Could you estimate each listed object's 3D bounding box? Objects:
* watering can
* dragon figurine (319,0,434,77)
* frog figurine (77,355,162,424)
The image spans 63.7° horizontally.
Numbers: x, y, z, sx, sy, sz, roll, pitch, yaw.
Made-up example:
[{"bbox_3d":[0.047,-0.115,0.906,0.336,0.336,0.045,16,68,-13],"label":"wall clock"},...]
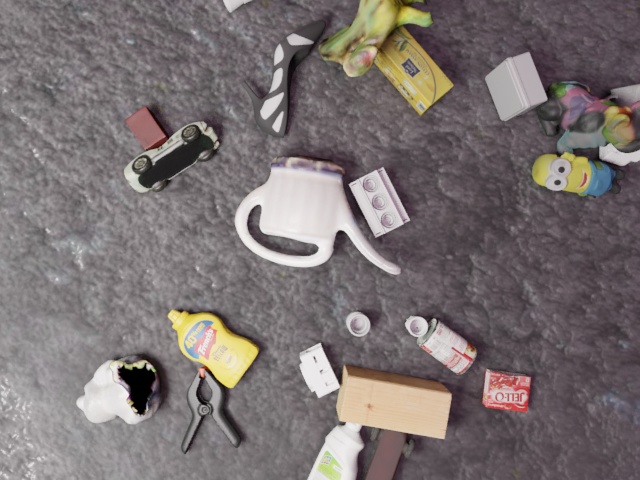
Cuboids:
[{"bbox_3d":[0.003,-0.052,1.030,0.348,0.103,0.225,9,87,8],"label":"watering can"},{"bbox_3d":[0.088,-0.457,1.030,0.240,0.421,0.120,-30,129,23],"label":"dragon figurine"},{"bbox_3d":[-0.394,0.305,1.018,0.157,0.125,0.137,-37,100,32],"label":"frog figurine"}]
